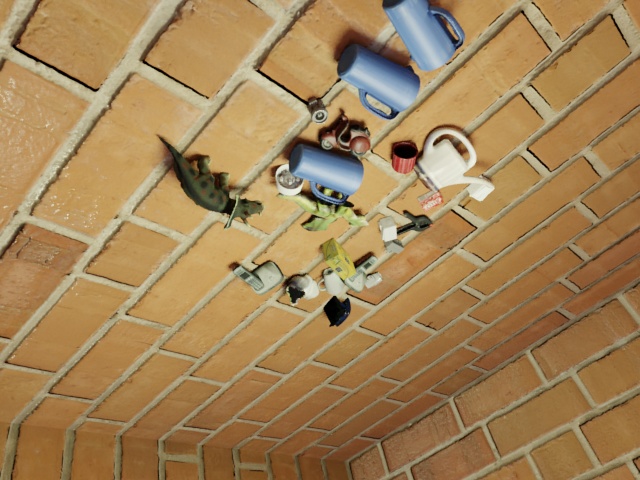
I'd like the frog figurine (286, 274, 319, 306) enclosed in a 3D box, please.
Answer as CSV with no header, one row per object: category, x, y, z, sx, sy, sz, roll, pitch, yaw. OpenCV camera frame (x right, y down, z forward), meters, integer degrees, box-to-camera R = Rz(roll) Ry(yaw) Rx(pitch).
frog figurine,-0.068,0.206,2.248,0.161,0.124,0.134,-26,145,-51

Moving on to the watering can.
watering can,0.486,-0.257,1.905,0.222,0.106,0.343,-36,117,17

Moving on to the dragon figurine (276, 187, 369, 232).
dragon figurine,0.006,-0.097,1.937,0.410,0.125,0.237,3,142,-21
